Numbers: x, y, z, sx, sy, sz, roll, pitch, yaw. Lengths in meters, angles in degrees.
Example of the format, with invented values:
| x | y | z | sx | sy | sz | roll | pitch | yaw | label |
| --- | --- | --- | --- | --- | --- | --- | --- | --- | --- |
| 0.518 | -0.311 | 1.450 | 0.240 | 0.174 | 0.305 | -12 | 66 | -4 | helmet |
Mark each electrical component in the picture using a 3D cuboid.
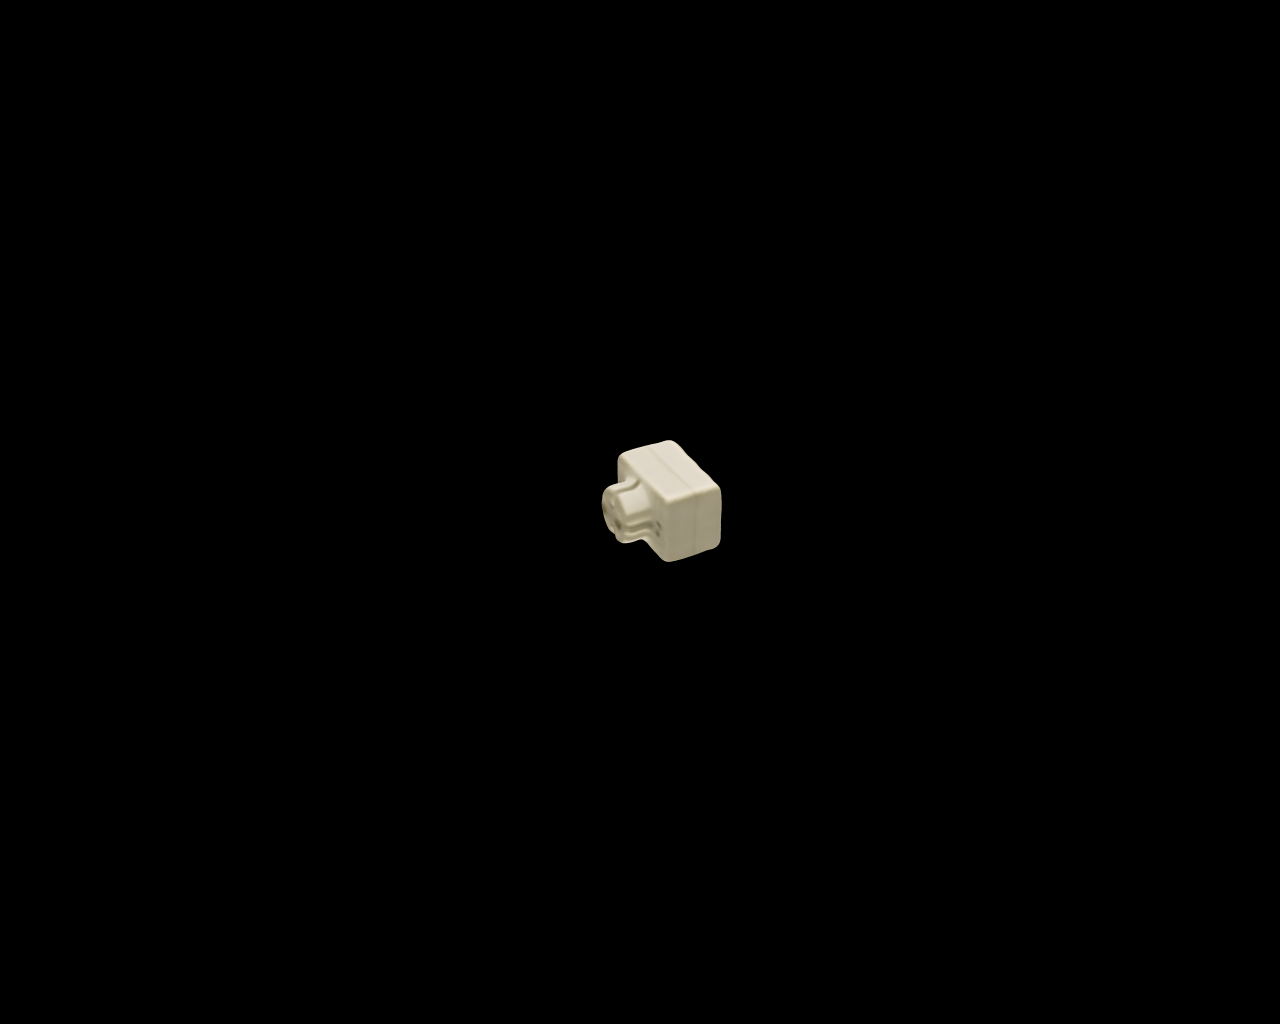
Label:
| x | y | z | sx | sy | sz | roll | pitch | yaw | label |
| --- | --- | --- | --- | --- | --- | --- | --- | --- | --- |
| 0.001 | -0.003 | 0.650 | 0.077 | 0.047 | 0.066 | -16 | 37 | -22 | electrical component |
